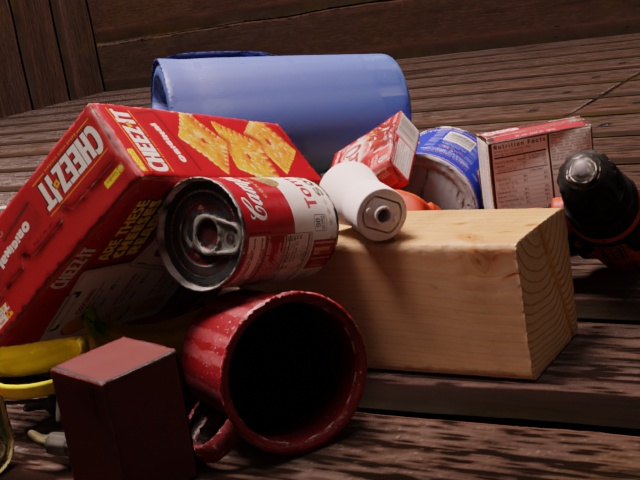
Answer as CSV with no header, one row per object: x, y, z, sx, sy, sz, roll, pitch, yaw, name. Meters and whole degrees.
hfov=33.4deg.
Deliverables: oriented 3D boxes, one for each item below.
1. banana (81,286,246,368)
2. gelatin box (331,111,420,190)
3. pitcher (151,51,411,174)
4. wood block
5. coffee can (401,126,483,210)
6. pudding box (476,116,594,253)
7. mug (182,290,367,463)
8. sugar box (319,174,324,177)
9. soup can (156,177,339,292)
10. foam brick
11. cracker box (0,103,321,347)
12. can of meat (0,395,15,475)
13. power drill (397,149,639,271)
-0.091,0.063,0.774,0.197,0.037,0.070,-13,-31,-43,banana
0.040,-0.059,0.868,0.073,0.030,0.089,-32,21,28,gelatin box
-0.043,-0.126,1.045,0.242,0.149,0.145,-8,1,-16,pitcher
0.059,0.032,0.730,0.206,0.091,0.090,-1,16,33,wood block
0.102,-0.041,0.970,0.103,0.103,0.140,-5,14,19,coffee can
0.183,-0.041,0.892,0.090,0.113,0.039,-10,17,-4,pudding box
-0.039,0.082,0.631,0.117,0.093,0.082,-52,24,-15,mug
-0.019,-0.056,1.170,0.093,0.048,0.175,-37,-2,37,sugar box
-0.042,-0.006,0.666,0.069,0.068,0.102,1,3,35,soup can
-0.107,0.101,0.591,0.053,0.078,0.051,6,20,43,foam brick
-0.119,-0.011,0.742,0.164,0.072,0.213,-46,-20,23,cracker box
-0.249,0.126,0.631,0.084,0.057,0.101,-5,13,29,can of meat
0.144,-0.013,0.793,0.188,0.057,0.184,-4,-19,24,power drill
